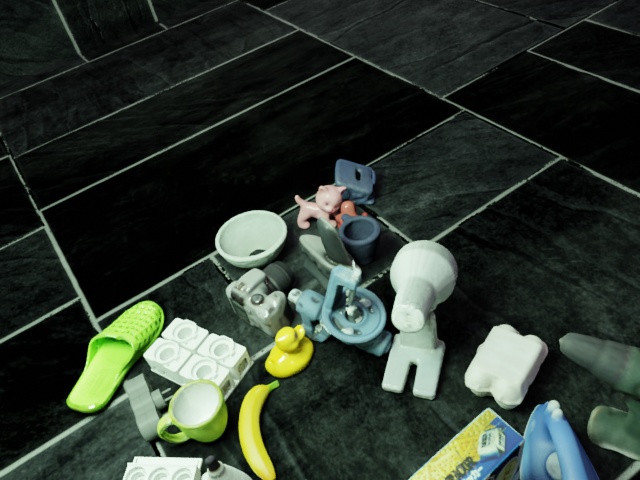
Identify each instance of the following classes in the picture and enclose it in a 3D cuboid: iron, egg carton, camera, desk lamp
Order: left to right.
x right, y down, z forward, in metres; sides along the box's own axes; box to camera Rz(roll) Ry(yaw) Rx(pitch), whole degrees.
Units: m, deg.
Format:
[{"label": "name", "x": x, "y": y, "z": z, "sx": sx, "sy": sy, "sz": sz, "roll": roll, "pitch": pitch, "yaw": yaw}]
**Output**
[{"label": "camera", "x": -0.109, "y": 0.107, "z": 1.199, "sx": 0.142, "sy": 0.101, "sz": 0.137, "roll": 27, "pitch": 56, "yaw": 34}, {"label": "desk lamp", "x": 0.175, "y": 0.137, "z": 1.019, "sx": 0.117, "sy": 0.214, "sz": 0.203, "roll": 5, "pitch": 46, "yaw": 18}, {"label": "egg carton", "x": 0.326, "y": 0.219, "z": 1.004, "sx": 0.107, "sy": 0.069, "sz": 0.150, "roll": 21, "pitch": 53, "yaw": 31}, {"label": "iron", "x": 0.353, "y": 0.326, "z": 0.834, "sx": 0.118, "sy": 0.142, "sz": 0.258, "roll": -5, "pitch": 44, "yaw": 8}]

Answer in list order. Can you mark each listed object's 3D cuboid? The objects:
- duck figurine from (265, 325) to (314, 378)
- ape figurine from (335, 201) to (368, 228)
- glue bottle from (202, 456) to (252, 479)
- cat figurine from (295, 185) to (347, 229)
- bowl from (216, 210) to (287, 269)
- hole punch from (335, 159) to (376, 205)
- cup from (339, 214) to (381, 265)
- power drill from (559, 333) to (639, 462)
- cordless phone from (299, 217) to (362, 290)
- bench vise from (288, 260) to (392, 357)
[{"label": "duck figurine", "x": -0.064, "y": 0.207, "z": 1.096, "sx": 0.105, "sy": 0.086, "sz": 0.077, "roll": -37, "pitch": 48, "yaw": -24}, {"label": "ape figurine", "x": 0.071, "y": -0.053, "z": 1.330, "sx": 0.077, "sy": 0.092, "sz": 0.076, "roll": 10, "pitch": 48, "yaw": 23}, {"label": "glue bottle", "x": -0.146, "y": 0.374, "z": 0.877, "sx": 0.078, "sy": 0.173, "sz": 0.037, "roll": -17, "pitch": 43, "yaw": -4}, {"label": "cat figurine", "x": 0.002, "y": -0.089, "z": 1.365, "sx": 0.127, "sy": 0.118, "sz": 0.067, "roll": -1, "pitch": 44, "yaw": 12}, {"label": "bowl", "x": -0.153, "y": 0.011, "z": 1.328, "sx": 0.167, "sy": 0.075, "sz": 0.167, "roll": -7, "pitch": 44, "yaw": 7}, {"label": "hole punch", "x": 0.089, "y": -0.148, "z": 1.425, "sx": 0.101, "sy": 0.091, "sz": 0.108, "roll": -5, "pitch": 44, "yaw": 9}, {"label": "cup", "x": 0.084, "y": 0.001, "z": 1.268, "sx": 0.092, "sy": 0.095, "sz": 0.117, "roll": -28, "pitch": 45, "yaw": -15}, {"label": "power drill", "x": 0.464, "y": 0.238, "z": 0.851, "sx": 0.228, "sy": 0.209, "sz": 0.076, "roll": 14, "pitch": 49, "yaw": 26}, {"label": "cordless phone", "x": 0.011, "y": 0.004, "z": 1.216, "sx": 0.094, "sy": 0.185, "sz": 0.147, "roll": -34, "pitch": 47, "yaw": -21}, {"label": "bench vise", "x": 0.025, "y": 0.125, "z": 1.062, "sx": 0.207, "sy": 0.220, "sz": 0.121, "roll": 2, "pitch": 45, "yaw": 15}]
